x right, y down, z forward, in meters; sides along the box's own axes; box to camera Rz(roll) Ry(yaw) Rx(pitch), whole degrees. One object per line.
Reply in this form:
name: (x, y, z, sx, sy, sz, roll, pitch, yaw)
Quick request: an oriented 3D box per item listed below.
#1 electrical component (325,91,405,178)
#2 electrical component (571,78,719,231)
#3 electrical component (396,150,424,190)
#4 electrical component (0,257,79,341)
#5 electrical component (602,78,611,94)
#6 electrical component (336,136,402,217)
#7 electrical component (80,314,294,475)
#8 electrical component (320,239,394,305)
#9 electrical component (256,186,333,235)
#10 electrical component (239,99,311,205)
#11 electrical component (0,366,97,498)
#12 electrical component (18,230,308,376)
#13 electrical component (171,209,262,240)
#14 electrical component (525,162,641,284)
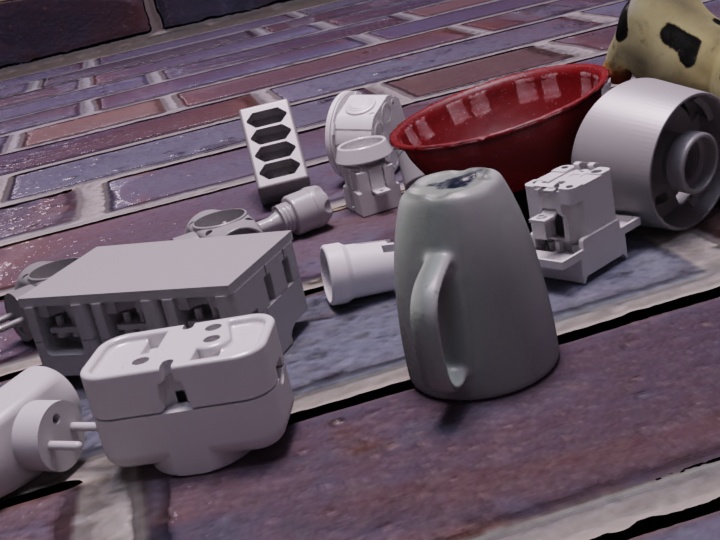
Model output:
electrical component: (0.006, -0.124, 0.989, 0.051, 0.080, 0.080, 5, 25, 29)
electrical component: (0.196, -0.074, 0.706, 0.099, 0.099, 0.064, -25, 29, -32)
electrical component: (0.058, -0.091, 0.881, 0.055, 0.047, 0.055, -7, -18, -2)
electrical component: (-0.225, 0.025, 0.763, 0.079, 0.044, 0.077, -27, 24, -36)
electrical component: (0.173, -0.125, 0.911, 0.096, 0.061, 0.061, 4, 25, 38)
electrical component: (0.007, -0.080, 0.897, 0.048, 0.055, 0.066, -18, 20, -15)
electrical component: (-0.085, 0.064, 0.545, 0.095, 0.059, 0.053, -9, 19, 8)
electrical component: (0.000, 0.000, 0.705, 0.046, 0.040, 0.040, -9, 18, -11)
electrical component: (-0.055, -0.044, 0.867, 0.061, 0.035, 0.035, -24, 22, -22)
electrical component: (-0.077, -0.101, 0.997, 0.047, 0.083, 0.075, -14, -19, -3)
electrical component: (-0.171, 0.086, 0.561, 0.079, 0.043, 0.077, -3, 21, 25)
electrical component: (-0.120, 0.025, 0.673, 0.150, 0.061, 0.089, -4, 21, 23)
electrical component: (-0.116, -0.013, 0.803, 0.079, 0.044, 0.077, -20, 21, -21)
electrical component: (0.133, -0.031, 0.671, 0.081, 0.063, 0.042, -27, 25, -36)
